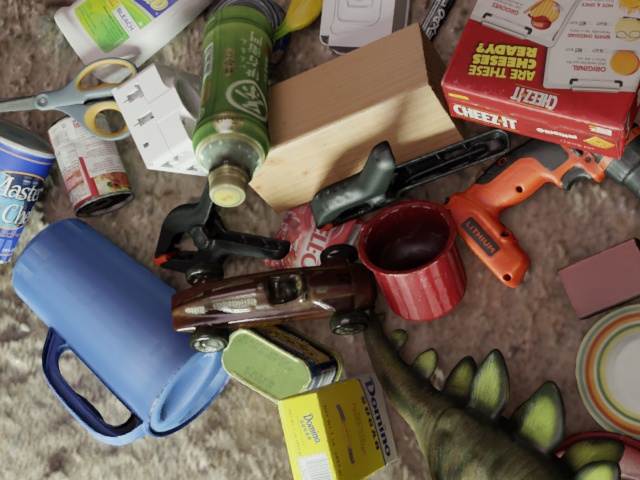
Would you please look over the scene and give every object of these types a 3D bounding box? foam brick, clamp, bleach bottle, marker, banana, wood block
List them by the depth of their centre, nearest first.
[{"bbox_3d":[0.265,0.036,0.979,0.078,0.053,0.051,-25,80,19],"label":"foam brick"},{"bbox_3d":[0.067,-0.055,0.999,0.210,0.164,0.036,-31,74,55],"label":"clamp"},{"bbox_3d":[0.025,-0.115,1.041,0.206,0.090,0.091,-21,49,20],"label":"wood block"},{"bbox_3d":[0.111,-0.215,1.062,0.020,0.020,0.121,32,100,19],"label":"marker"},{"bbox_3d":[-0.020,-0.301,1.096,0.069,0.037,0.198,1,81,-16],"label":"banana"},{"bbox_3d":[-0.107,-0.003,1.113,0.172,0.039,0.120,-39,83,42],"label":"clamp"},{"bbox_3d":[-0.163,-0.282,1.148,0.251,0.068,0.102,-38,81,15],"label":"bleach bottle"}]

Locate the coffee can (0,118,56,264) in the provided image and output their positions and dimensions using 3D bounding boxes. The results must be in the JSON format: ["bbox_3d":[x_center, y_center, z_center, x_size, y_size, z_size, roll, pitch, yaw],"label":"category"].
[{"bbox_3d":[-0.370,-0.058,1.203,0.103,0.102,0.140,30,100,19],"label":"coffee can"}]

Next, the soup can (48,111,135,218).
[{"bbox_3d":[-0.253,-0.084,1.177,0.069,0.068,0.102,-24,80,19],"label":"soup can"}]

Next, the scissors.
[{"bbox_3d":[-0.282,-0.133,1.143,0.202,0.016,0.096,-20,89,7],"label":"scissors"}]

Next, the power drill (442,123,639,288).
[{"bbox_3d":[0.222,-0.045,0.997,0.188,0.057,0.184,-46,71,12],"label":"power drill"}]

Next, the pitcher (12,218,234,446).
[{"bbox_3d":[-0.217,0.092,1.124,0.243,0.149,0.145,37,112,21],"label":"pitcher"}]

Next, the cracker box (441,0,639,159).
[{"bbox_3d":[0.225,-0.195,0.956,0.164,0.072,0.213,18,75,21],"label":"cracker box"}]

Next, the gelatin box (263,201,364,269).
[{"bbox_3d":[-0.007,0.001,1.099,0.073,0.030,0.089,30,100,19],"label":"gelatin box"}]

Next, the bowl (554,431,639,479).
[{"bbox_3d":[0.262,0.256,0.962,0.162,0.055,0.162,-12,69,33],"label":"bowl"}]

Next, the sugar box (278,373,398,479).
[{"bbox_3d":[0.022,0.181,1.006,0.048,0.176,0.093,-15,85,22],"label":"sugar box"}]

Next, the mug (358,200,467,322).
[{"bbox_3d":[0.083,0.019,1.013,0.117,0.081,0.093,28,64,40],"label":"mug"}]

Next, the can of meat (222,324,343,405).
[{"bbox_3d":[-0.039,0.125,1.080,0.102,0.083,0.057,28,99,19],"label":"can of meat"}]

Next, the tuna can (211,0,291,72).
[{"bbox_3d":[-0.076,-0.218,1.128,0.086,0.033,0.086,0,89,21],"label":"tuna can"}]
